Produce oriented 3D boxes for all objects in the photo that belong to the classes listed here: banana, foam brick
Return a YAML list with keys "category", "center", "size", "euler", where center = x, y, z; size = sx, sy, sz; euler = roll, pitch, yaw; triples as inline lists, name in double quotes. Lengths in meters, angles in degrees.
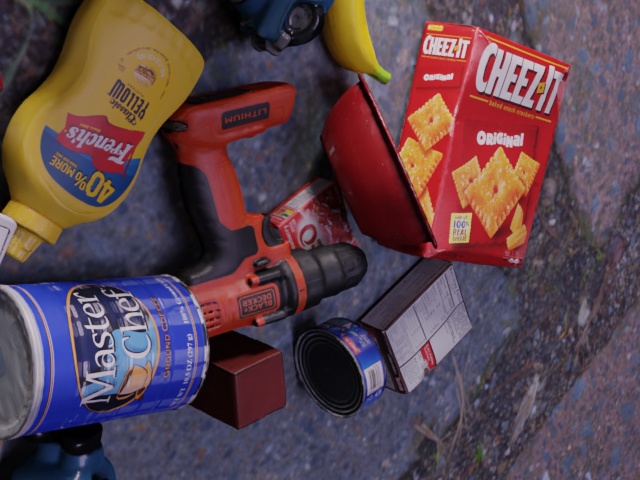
- category: "banana"
  center: [0.028, -0.224, 0.884]
  size: [0.069, 0.037, 0.198]
  euler: [-22, 119, -48]
- category: "foam brick"
  center: [-0.072, 0.111, 0.867]
  size: [0.052, 0.078, 0.051]
  euler: [-21, 116, -39]

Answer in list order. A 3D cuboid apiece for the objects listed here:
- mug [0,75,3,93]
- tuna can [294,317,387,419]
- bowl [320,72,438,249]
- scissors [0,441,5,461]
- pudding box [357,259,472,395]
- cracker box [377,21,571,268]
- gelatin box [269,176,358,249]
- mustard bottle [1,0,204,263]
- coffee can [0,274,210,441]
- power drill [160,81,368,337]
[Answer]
- category: "mug"
  center: [-0.243, -0.074, 0.632]
  size: [0.117, 0.082, 0.093]
  euler: [-40, 128, -28]
- category: "tuna can"
  center: [0.018, 0.113, 0.951]
  size: [0.033, 0.086, 0.086]
  euler: [-25, 120, -39]
- category: "bowl"
  center: [0.043, -0.057, 0.898]
  size: [0.055, 0.162, 0.162]
  euler: [-23, 127, 4]
- category: "scissors"
  center: [-0.253, 0.202, 0.764]
  size: [0.096, 0.016, 0.202]
  euler: [-32, 124, -33]
- category: "pudding box"
  center: [0.096, 0.083, 1.051]
  size: [0.113, 0.039, 0.090]
  euler: [-43, 128, -29]
- category: "cracker box"
  center: [0.152, -0.084, 1.025]
  size: [0.163, 0.072, 0.214]
  euler: [8, 97, -46]
- category: "gelatin box"
  center: [-0.006, 0.001, 0.928]
  size: [0.073, 0.030, 0.089]
  euler: [-39, 127, -28]
- category: "mustard bottle"
  center: [-0.161, -0.071, 0.731]
  size: [0.096, 0.058, 0.191]
  euler: [39, 76, -45]
- category: "coffee can"
  center: [-0.164, 0.078, 0.747]
  size: [0.140, 0.103, 0.103]
  euler: [-2, 105, -45]
- category: "power drill"
  center: [-0.047, -0.026, 0.834]
  size: [0.184, 0.057, 0.188]
  euler: [-17, 107, -32]
